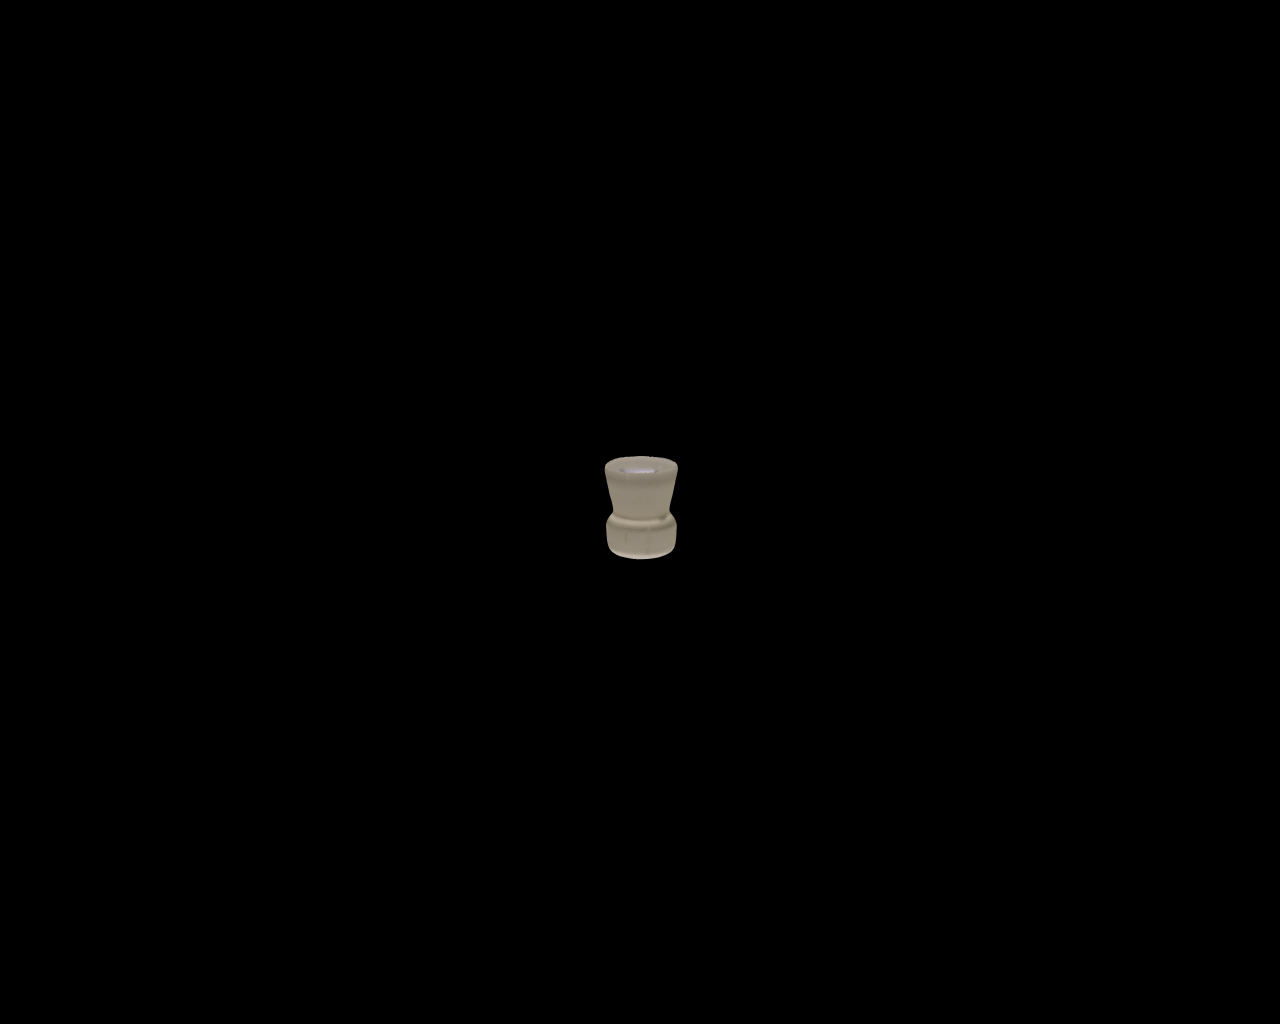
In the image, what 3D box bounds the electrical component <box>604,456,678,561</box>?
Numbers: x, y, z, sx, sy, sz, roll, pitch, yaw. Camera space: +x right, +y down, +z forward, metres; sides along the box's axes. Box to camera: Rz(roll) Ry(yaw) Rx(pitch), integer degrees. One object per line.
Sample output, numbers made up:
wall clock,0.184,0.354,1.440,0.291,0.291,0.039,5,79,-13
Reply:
electrical component,0.001,-0.003,0.650,0.045,0.055,0.045,0,16,0
